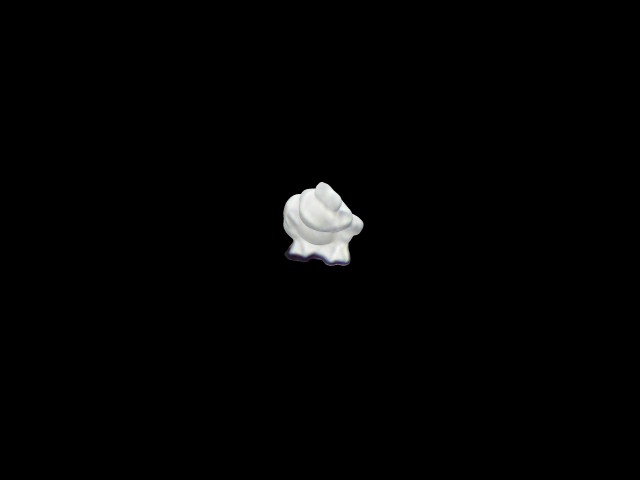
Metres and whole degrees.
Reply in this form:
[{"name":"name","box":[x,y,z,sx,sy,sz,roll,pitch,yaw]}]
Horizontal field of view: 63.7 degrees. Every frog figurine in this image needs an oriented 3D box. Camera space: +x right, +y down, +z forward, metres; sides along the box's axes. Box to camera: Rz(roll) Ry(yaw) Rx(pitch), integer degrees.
[{"name":"frog figurine","box":[0.003,-0.043,0.850,0.138,0.155,0.125,23,47,23]}]
